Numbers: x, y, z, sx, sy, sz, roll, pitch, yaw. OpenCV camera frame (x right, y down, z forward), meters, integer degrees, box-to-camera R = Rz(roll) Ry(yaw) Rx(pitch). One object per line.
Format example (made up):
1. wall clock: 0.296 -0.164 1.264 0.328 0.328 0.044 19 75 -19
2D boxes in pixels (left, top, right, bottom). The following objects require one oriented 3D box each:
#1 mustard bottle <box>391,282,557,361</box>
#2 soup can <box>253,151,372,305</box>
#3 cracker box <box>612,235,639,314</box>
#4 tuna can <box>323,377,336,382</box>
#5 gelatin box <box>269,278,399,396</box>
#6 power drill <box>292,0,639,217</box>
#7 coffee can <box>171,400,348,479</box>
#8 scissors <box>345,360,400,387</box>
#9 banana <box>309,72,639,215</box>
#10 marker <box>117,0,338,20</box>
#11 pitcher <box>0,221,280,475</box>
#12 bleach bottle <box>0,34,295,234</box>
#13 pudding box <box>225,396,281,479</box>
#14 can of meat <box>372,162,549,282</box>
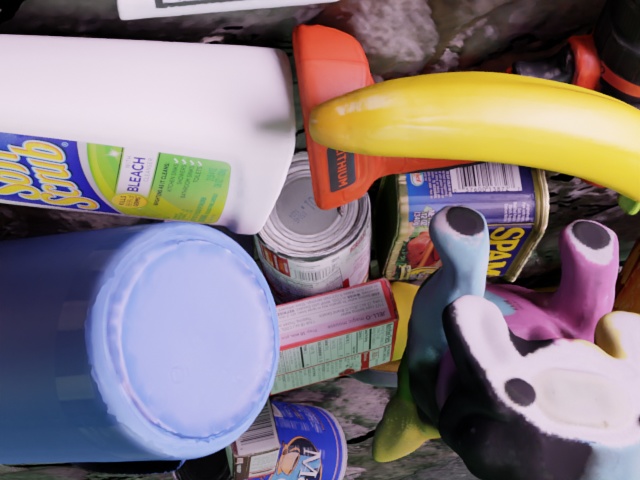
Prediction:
1. mustard bottle: 0.100 0.062 0.798 0.191 0.058 0.096 3 170 -20
2. soup can: -0.004 0.001 0.622 0.068 0.068 0.102 -7 156 0
3. cracker box: 0.218 0.059 0.654 0.072 0.213 0.164 34 152 2
4. tuna can: 0.002 0.049 0.710 0.034 0.086 0.086 -29 148 37
5. gelatin box: 0.000 0.057 0.623 0.089 0.030 0.073 -15 155 -5
6. power drill: 0.083 -0.073 0.495 0.187 0.057 0.184 -6 153 0
7. coffee can: -0.058 0.201 1.014 0.103 0.103 0.140 -26 150 36
8. scissors: 0.023 0.098 0.866 0.202 0.016 0.096 3 -173 43
9. banana: 0.093 -0.040 0.459 0.197 0.037 0.070 12 142 -30
10. marker: -0.023 -0.105 0.440 0.121 0.020 0.020 -5 156 -5
11. pitcher: -0.130 0.064 0.565 0.148 0.145 0.243 0 174 -44
12. bleach bottle: -0.143 -0.050 0.479 0.250 0.068 0.103 2 155 -14
13. pudding box: -0.060 0.119 0.817 0.039 0.113 0.090 -9 157 -8
14. can of meat: 0.079 -0.014 0.628 0.084 0.057 0.102 -2 155 -6
